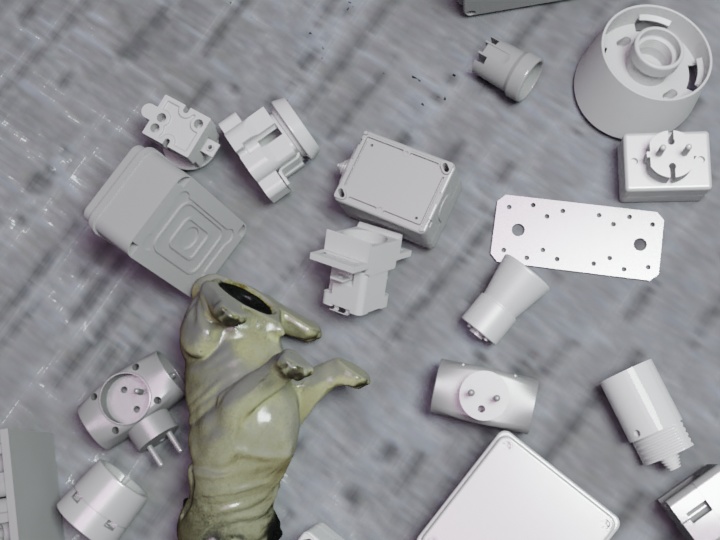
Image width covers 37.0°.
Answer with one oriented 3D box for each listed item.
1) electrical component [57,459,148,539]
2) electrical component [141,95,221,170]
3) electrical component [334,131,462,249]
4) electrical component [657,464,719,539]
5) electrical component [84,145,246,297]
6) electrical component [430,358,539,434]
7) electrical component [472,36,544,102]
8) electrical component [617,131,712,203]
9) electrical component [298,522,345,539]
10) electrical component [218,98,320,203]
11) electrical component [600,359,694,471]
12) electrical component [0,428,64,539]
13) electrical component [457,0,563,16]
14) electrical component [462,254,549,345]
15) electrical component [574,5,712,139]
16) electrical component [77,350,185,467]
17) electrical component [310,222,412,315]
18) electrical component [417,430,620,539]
[{"bbox_3d":[-0.200,0.181,0.840,0.055,0.055,0.047,38,82,11],"label":"electrical component"},{"bbox_3d":[-0.144,-0.110,0.889,0.066,0.055,0.048,29,83,11],"label":"electrical component"},{"bbox_3d":[0.026,-0.065,0.863,0.096,0.061,0.061,23,82,17],"label":"electrical component"},{"bbox_3d":[0.272,0.191,0.790,0.056,0.050,0.089,-35,78,0],"label":"electrical component"},{"bbox_3d":[-0.152,-0.037,0.844,0.057,0.113,0.078,34,85,29],"label":"electrical component"},{"bbox_3d":[0.094,0.095,0.812,0.077,0.079,0.043,12,84,8],"label":"electrical component"},{"bbox_3d":[0.121,-0.166,0.881,0.046,0.040,0.040,33,84,17],"label":"electrical component"},{"bbox_3d":[0.238,-0.084,0.833,0.066,0.076,0.047,-1,79,6],"label":"electrical component"},{"bbox_3d":[-0.037,0.247,0.810,0.062,0.061,0.096,36,93,12],"label":"electrical component"},{"bbox_3d":[-0.070,-0.103,0.880,0.057,0.058,0.078,-35,77,2],"label":"electrical component"},{"bbox_3d":[0.220,0.113,0.814,0.043,0.043,0.081,-25,78,1],"label":"electrical component"},{"bbox_3d":[-0.274,0.202,0.825,0.062,0.089,0.150,-11,78,4],"label":"electrical component"},{"bbox_3d":[0.132,-0.256,0.877,0.113,0.078,0.057,-9,75,4],"label":"electrical component"},{"bbox_3d":[0.111,0.026,0.844,0.044,0.044,0.065,39,90,12],"label":"electrical component"},{"bbox_3d":[0.229,-0.160,0.865,0.099,0.064,0.099,2,67,-6],"label":"electrical component"},{"bbox_3d":[-0.171,0.118,0.854,0.077,0.044,0.079,-36,78,-2],"label":"electrical component"},{"bbox_3d":[0.000,0.000,0.844,0.042,0.081,0.063,18,109,32],"label":"electrical component"},{"bbox_3d":[0.117,0.195,0.802,0.109,0.056,0.108,38,85,11],"label":"electrical component"}]
